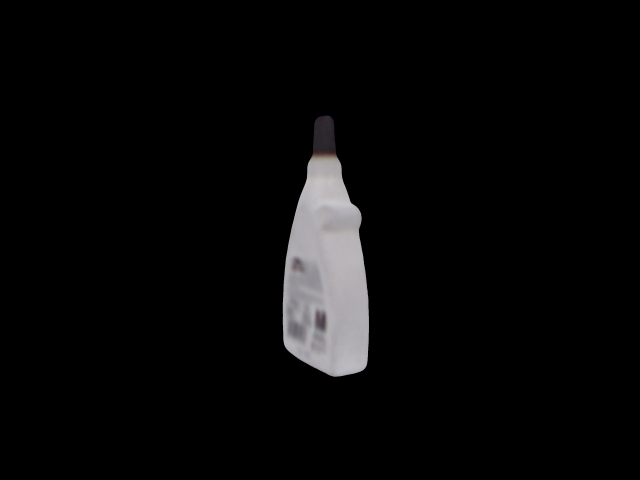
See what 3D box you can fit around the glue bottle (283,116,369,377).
[{"bbox_3d":[0.004,0.001,0.400,0.037,0.173,0.077,-6,10,-32],"label":"glue bottle"}]
